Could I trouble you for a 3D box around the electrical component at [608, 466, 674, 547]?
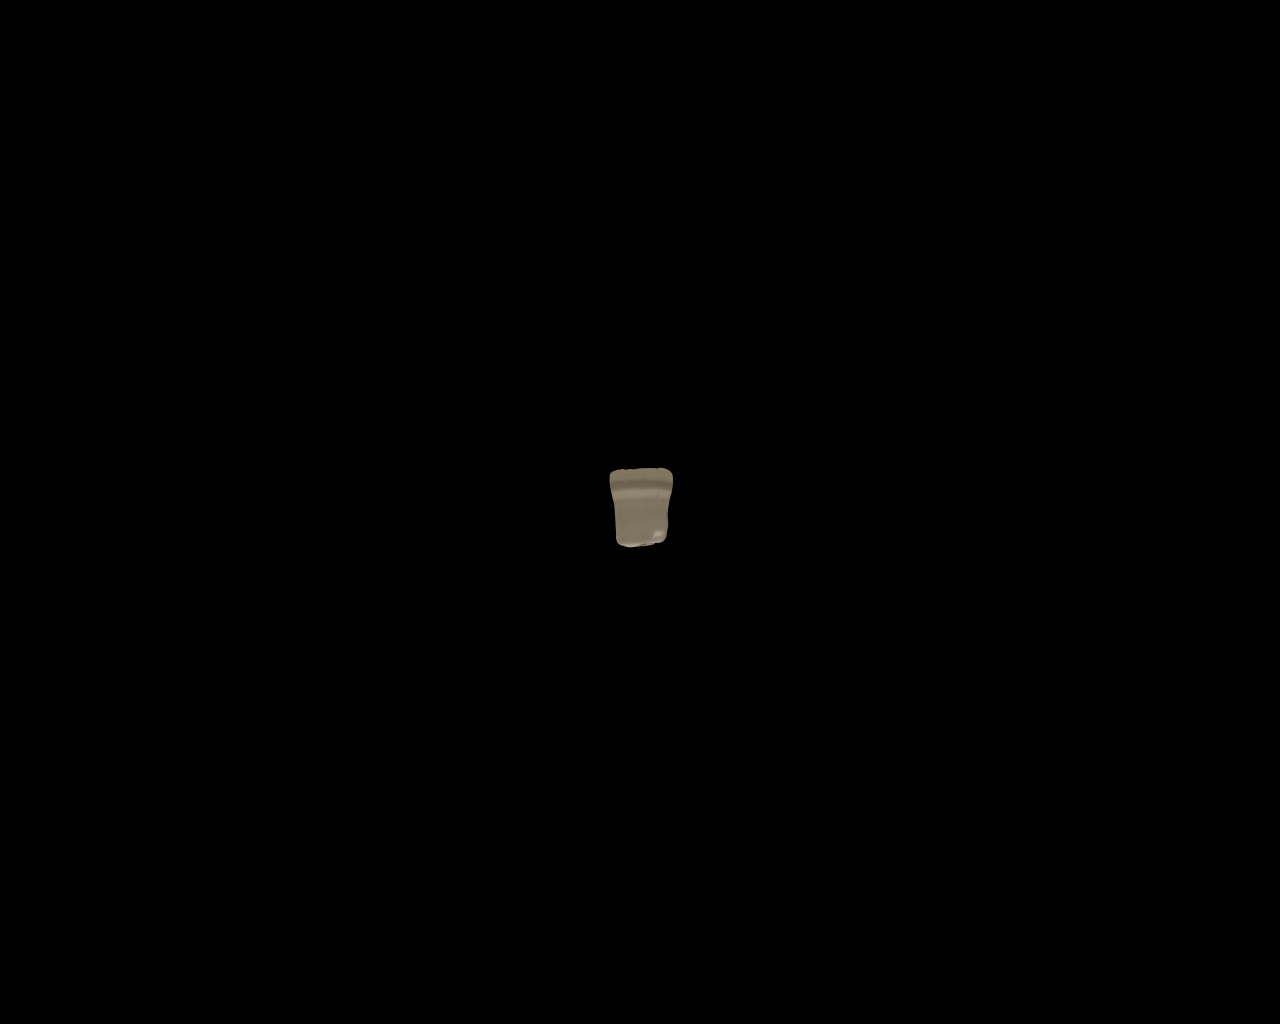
[{"bbox_3d":[0.001,-0.003,0.650,0.040,0.046,0.040,0,-5,0],"label":"electrical component"}]
